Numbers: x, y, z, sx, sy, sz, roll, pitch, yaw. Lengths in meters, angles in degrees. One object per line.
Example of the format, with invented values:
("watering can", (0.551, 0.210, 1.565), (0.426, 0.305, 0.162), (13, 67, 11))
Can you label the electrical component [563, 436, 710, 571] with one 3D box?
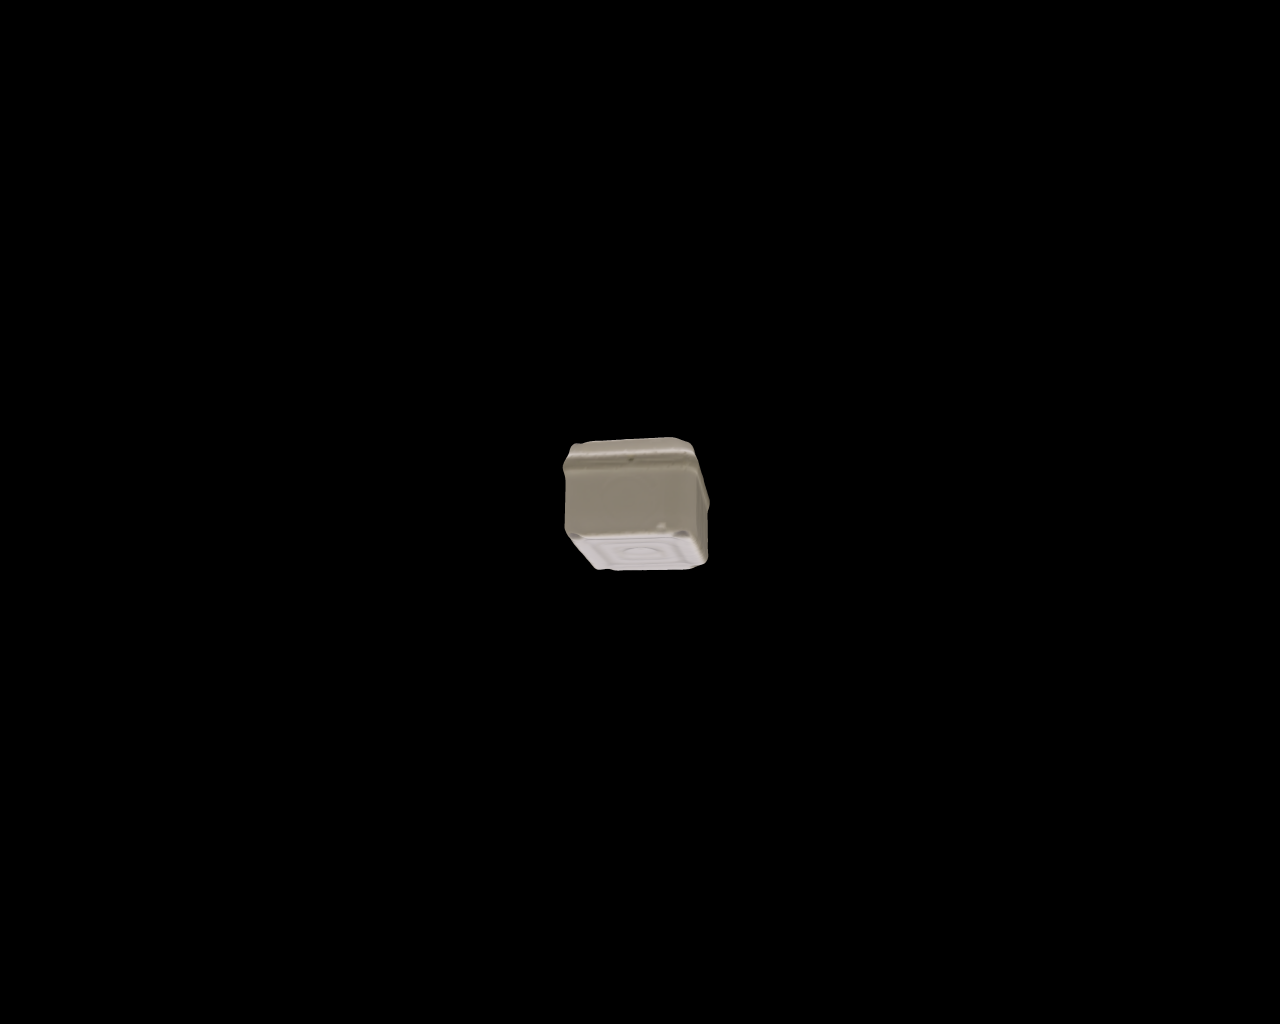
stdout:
("electrical component", (0.001, -0.003, 0.650), (0.078, 0.057, 0.113), (-2, -13, 7))
